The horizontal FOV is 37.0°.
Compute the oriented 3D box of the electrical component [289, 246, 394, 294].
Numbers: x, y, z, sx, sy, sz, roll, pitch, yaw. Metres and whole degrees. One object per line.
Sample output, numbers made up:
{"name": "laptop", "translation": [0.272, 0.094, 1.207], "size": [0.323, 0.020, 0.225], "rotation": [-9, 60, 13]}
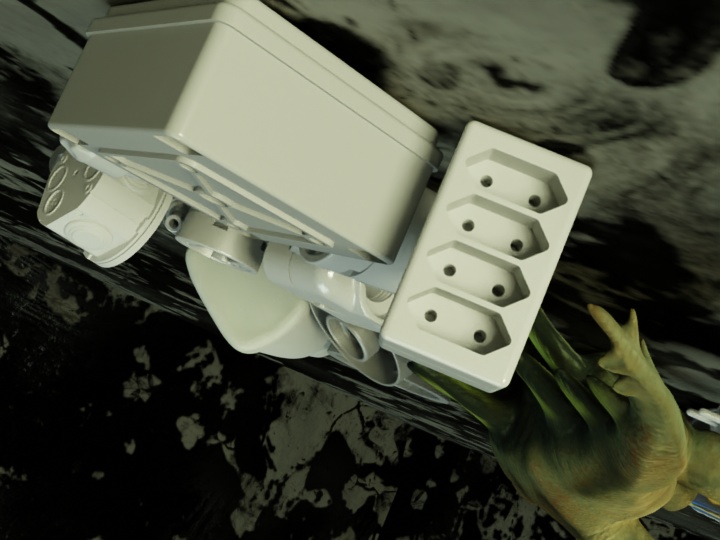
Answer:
{"name": "electrical component", "translation": [0.009, -0.013, 0.551], "size": [0.081, 0.043, 0.043], "rotation": [24, 171, -7]}

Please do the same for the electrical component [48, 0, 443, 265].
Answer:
{"name": "electrical component", "translation": [-0.044, -0.052, 0.410], "size": [0.109, 0.056, 0.109], "rotation": [30, 169, -37]}

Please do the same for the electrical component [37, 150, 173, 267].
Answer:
{"name": "electrical component", "translation": [-0.155, -0.046, 0.661], "size": [0.051, 0.080, 0.080], "rotation": [36, 165, -36]}

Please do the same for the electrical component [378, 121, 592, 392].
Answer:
{"name": "electrical component", "translation": [0.044, -0.001, 0.403], "size": [0.047, 0.083, 0.075], "rotation": [23, 171, 4]}

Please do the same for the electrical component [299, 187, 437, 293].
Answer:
{"name": "electrical component", "translation": [0.007, -0.020, 0.482], "size": [0.047, 0.055, 0.055], "rotation": [23, 172, -28]}

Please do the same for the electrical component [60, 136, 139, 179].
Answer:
{"name": "electrical component", "translation": [-0.120, -0.067, 0.559], "size": [0.062, 0.043, 0.043], "rotation": [29, 170, -40]}

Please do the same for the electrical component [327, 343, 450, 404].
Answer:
{"name": "electrical component", "translation": [0.034, 0.061, 0.880], "size": [0.108, 0.060, 0.108], "rotation": [23, 171, 4]}

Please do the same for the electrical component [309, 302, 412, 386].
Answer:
{"name": "electrical component", "translation": [0.014, 0.028, 0.724], "size": [0.099, 0.064, 0.099], "rotation": [41, 156, 23]}

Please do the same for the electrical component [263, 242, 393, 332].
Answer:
{"name": "electrical component", "translation": [0.000, 0.000, 0.620], "size": [0.059, 0.053, 0.095], "rotation": [15, 168, 44]}

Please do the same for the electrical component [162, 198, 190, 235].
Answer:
{"name": "electrical component", "translation": [-0.114, -0.037, 0.703], "size": [0.035, 0.035, 0.061], "rotation": [23, -163, -2]}

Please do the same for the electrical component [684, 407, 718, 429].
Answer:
{"name": "electrical component", "translation": [0.247, 0.123, 0.761], "size": [0.079, 0.043, 0.077], "rotation": [16, 169, 39]}

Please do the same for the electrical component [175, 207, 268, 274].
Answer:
{"name": "electrical component", "translation": [-0.080, -0.030, 0.668], "size": [0.055, 0.047, 0.055], "rotation": [23, 172, 3]}

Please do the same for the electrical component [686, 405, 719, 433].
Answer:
{"name": "electrical component", "translation": [0.231, 0.098, 0.636], "size": [0.076, 0.047, 0.083], "rotation": [23, 171, -1]}

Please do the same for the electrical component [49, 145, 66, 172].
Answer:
{"name": "electrical component", "translation": [-0.198, -0.068, 0.775], "size": [0.040, 0.040, 0.046], "rotation": [20, 165, 19]}
